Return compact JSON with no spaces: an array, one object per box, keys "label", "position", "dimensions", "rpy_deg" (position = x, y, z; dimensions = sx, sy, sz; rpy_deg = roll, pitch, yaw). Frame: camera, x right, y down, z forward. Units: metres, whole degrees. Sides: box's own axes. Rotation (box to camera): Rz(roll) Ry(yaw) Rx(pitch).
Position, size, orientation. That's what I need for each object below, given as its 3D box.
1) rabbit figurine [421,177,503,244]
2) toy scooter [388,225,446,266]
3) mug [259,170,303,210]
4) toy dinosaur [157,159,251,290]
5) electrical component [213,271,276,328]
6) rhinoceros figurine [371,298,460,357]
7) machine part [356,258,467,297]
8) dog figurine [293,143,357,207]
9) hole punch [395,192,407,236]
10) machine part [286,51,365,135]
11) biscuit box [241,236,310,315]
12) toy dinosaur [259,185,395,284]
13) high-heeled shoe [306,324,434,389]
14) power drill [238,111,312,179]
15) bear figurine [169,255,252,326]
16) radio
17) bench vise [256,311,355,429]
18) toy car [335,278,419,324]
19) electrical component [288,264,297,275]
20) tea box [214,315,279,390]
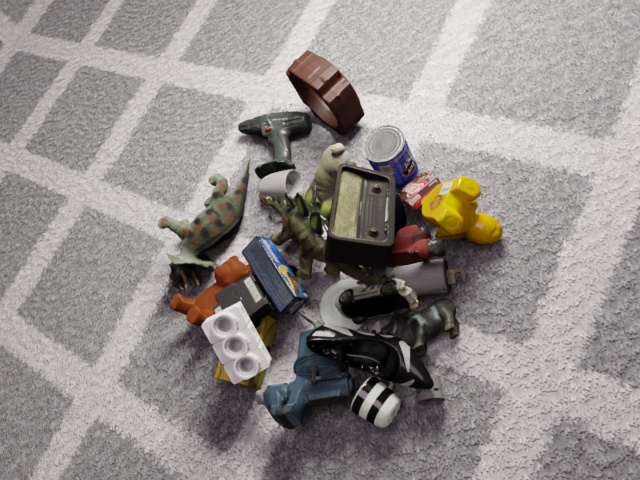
[{"label":"rabbit figurine","position":[0.307,-0.039,1.161],"dimensions":[0.162,0.173,0.122],"rpy_deg":[-25,42,67]},{"label":"toy scooter","position":[0.185,0.015,1.165],"dimensions":[0.135,0.184,0.075],"rpy_deg":[-11,99,-1]},{"label":"mug","position":[-0.111,-0.130,1.436],"dimensions":[0.107,0.080,0.109],"rpy_deg":[0,73,36]},{"label":"toy dinosaur","position":[-0.286,-0.045,1.453],"dimensions":[0.192,0.131,0.405],"rpy_deg":[41,83,22]},{"label":"electrical component","position":[-0.184,0.155,1.258],"dimensions":[0.134,0.058,0.115],"rpy_deg":[-36,53,3]},{"label":"rhinoceros figurine","position":[0.200,0.184,1.137],"dimensions":[0.190,0.073,0.112],"rpy_deg":[-26,59,12]},{"label":"machine part","position":[0.196,0.088,1.182],"dimensions":[0.243,0.079,0.079],"rpy_deg":[-10,63,22]},{"label":"dog figurine","position":[0.001,-0.140,1.333],"dimensions":[0.190,0.172,0.121],"rpy_deg":[-32,46,-1]},{"label":"hole punch","position":[0.144,-0.042,1.243],"dimensions":[0.092,0.142,0.116],"rpy_deg":[0,55,21]},{"label":"machine part","position":[0.016,-0.389,1.422],"dimensions":[0.087,0.201,0.201],"rpy_deg":[-44,56,-4]},{"label":"biscuit box","position":[-0.107,0.080,1.269],"dimensions":[0.063,0.059,0.203],"rpy_deg":[-47,59,19]},{"label":"toy dinosaur","position":[-0.003,-0.004,1.237],"dimensions":[0.105,0.198,0.472],"rpy_deg":[-23,47,-34]},{"label":"high-heeled shoe","position":[0.094,0.235,1.064],"dimensions":[0.249,0.145,0.086],"rpy_deg":[24,107,35]},{"label":"power drill","position":[-0.136,-0.269,1.515],"dimensions":[0.232,0.085,0.207],"rpy_deg":[-8,55,18]},{"label":"bear figurine","position":[-0.261,0.121,1.350],"dimensions":[0.120,0.131,0.196],"rpy_deg":[29,86,39]},{"label":"radio","position":[0.086,-0.052,1.105],"dimensions":[0.131,0.073,0.230],"rpy_deg":[11,48,-1]},{"label":"bench vise","position":[-0.030,0.284,1.175],"dimensions":[0.224,0.128,0.241],"rpy_deg":[-24,38,24]},{"label":"toy car","position":[0.118,0.129,1.143],"dimensions":[0.202,0.073,0.056],"rpy_deg":[-18,28,40]},{"label":"electrical component","position":[-0.099,0.119,1.321],"dimensions":[0.075,0.047,0.119],"rpy_deg":[-5,65,23]},{"label":"tea box","position":[-0.173,0.259,1.276],"dimensions":[0.098,0.068,0.169],"rpy_deg":[3,66,26]}]
